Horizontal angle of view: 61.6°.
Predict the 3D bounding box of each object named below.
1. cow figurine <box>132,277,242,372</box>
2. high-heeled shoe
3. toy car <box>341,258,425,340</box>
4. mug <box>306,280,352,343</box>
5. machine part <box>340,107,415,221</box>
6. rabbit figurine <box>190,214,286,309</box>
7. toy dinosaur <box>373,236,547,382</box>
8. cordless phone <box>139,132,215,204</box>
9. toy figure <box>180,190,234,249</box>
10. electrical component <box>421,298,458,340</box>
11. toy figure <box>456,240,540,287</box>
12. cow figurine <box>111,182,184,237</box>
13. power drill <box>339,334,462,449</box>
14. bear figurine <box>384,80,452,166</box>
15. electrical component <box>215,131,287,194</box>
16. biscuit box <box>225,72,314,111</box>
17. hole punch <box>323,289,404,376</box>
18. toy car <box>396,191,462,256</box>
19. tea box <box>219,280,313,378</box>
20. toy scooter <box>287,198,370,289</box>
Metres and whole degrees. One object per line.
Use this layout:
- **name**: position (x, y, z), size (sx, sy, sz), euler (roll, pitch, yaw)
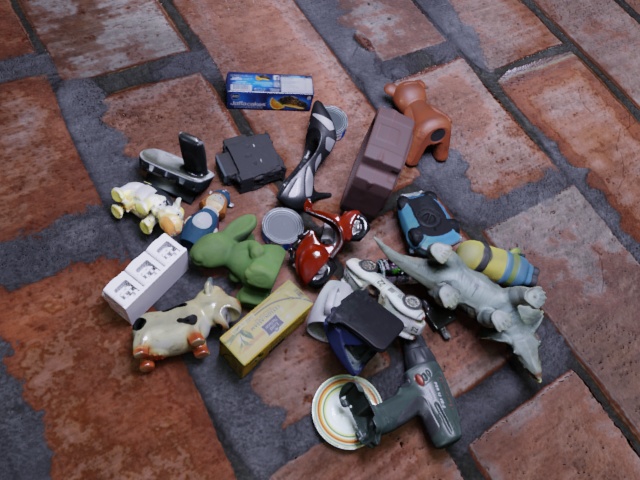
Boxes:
- **cow figurine**: position (-0.236, 0.146, 0.960), size (0.195, 0.085, 0.127), euler (-15, 54, -8)
- **high-heeled shoe**: position (-0.040, -0.186, 1.154), size (0.145, 0.086, 0.248), euler (-1, 80, -36)
- **toy car**: position (0.120, 0.111, 1.032), size (0.056, 0.073, 0.202), euler (-22, 49, -36)
- **mug**: position (0.023, 0.124, 1.017), size (0.081, 0.109, 0.107), euler (6, 50, 14)
- **machine part**: position (0.120, -0.157, 1.124), size (0.087, 0.201, 0.201), euler (22, 61, -4)
- **rabbit figurine**: position (-0.155, 0.026, 1.019), size (0.170, 0.121, 0.159), euler (21, 54, -3)
- **toy dinosaur**: position (0.280, 0.101, 1.035), size (0.405, 0.192, 0.131), euler (34, 79, 8)
- **cordless phone**: position (-0.287, -0.163, 1.056), size (0.147, 0.184, 0.089), euler (24, 65, 1)
- **toy figure**: position (-0.223, -0.048, 1.083), size (0.064, 0.058, 0.154), euler (42, 56, -25)
- **electrical component**: position (0.246, 0.153, 1.089), size (0.063, 0.021, 0.094), euler (-23, 69, -22)
- **toy figure**: position (0.371, 0.050, 1.129), size (0.180, 0.089, 0.082), euler (16, 53, 0)
- **cow figurine**: position (-0.318, -0.062, 1.047), size (0.168, 0.068, 0.098), euler (25, 37, 20)
- **power drill**: position (0.140, 0.270, 0.963), size (0.207, 0.086, 0.232), euler (-3, 55, -35)
- **bear figurine**: position (0.227, -0.287, 1.279), size (0.120, 0.131, 0.196), euler (-13, 48, -19)
- **electrical component**: position (-0.154, -0.166, 1.157), size (0.134, 0.058, 0.115), euler (-20, 67, -21)
- **biscuit box**: position (-0.118, -0.344, 1.253), size (0.203, 0.062, 0.059), euler (-1, 64, -11)
- **hole punch**: position (0.067, 0.160, 0.940), size (0.116, 0.092, 0.142), euler (40, 37, 14)
- **toy car**: position (0.216, -0.023, 1.128), size (0.109, 0.102, 0.162), euler (-14, 52, -16)
- **tea box**: position (-0.099, 0.160, 0.974), size (0.068, 0.098, 0.169), euler (43, 65, 12)
- **toy scooter**: position (-0.002, -0.003, 1.061), size (0.135, 0.075, 0.184), euler (39, 89, -1)
